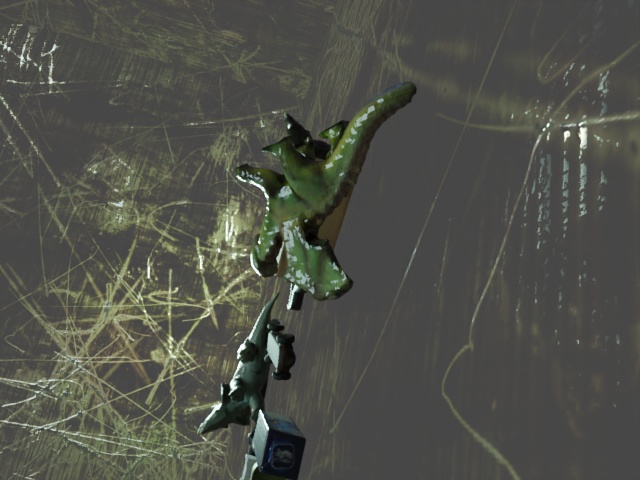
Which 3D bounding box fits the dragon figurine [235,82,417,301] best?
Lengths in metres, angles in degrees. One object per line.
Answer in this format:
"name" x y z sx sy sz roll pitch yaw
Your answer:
"dragon figurine" 0.002 -0.037 0.736 0.123 0.244 0.406 -11 -5 -40
